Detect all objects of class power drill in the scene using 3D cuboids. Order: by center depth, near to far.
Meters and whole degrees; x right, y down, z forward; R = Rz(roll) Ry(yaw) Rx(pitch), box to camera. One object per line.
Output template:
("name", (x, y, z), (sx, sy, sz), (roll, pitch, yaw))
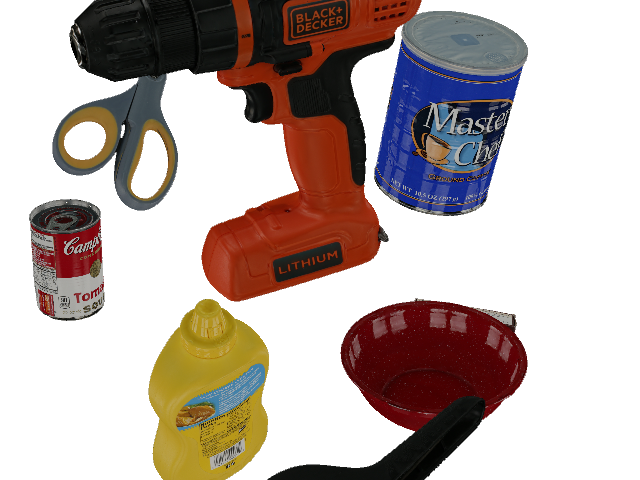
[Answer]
("power drill", (-0.033, -0.060, 0.572), (0.184, 0.188, 0.057), (-15, 39, -18))

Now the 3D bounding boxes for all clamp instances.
("clamp", (0.030, 0.158, 0.636), (0.210, 0.036, 0.164), (-6, 30, -3))

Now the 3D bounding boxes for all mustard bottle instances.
("mustard bottle", (-0.085, 0.113, 0.816), (0.096, 0.192, 0.058), (-25, 54, -25))

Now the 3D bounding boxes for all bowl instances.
("bowl", (0.098, 0.119, 0.939), (0.162, 0.055, 0.162), (0, 32, 0))

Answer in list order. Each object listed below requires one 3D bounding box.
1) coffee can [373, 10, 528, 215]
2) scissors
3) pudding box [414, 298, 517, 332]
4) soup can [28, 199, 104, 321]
("coffee can", (0.107, -0.107, 0.896), (0.102, 0.140, 0.103), (6, 36, -5))
("scissors", (-0.141, -0.115, 0.774), (0.096, 0.202, 0.016), (7, -27, -19))
("pudding box", (0.150, 0.117, 1.160), (0.113, 0.090, 0.039), (8, 23, 5))
("soup can", (-0.249, 0.020, 1.054), (0.068, 0.102, 0.068), (2, 28, -1))
